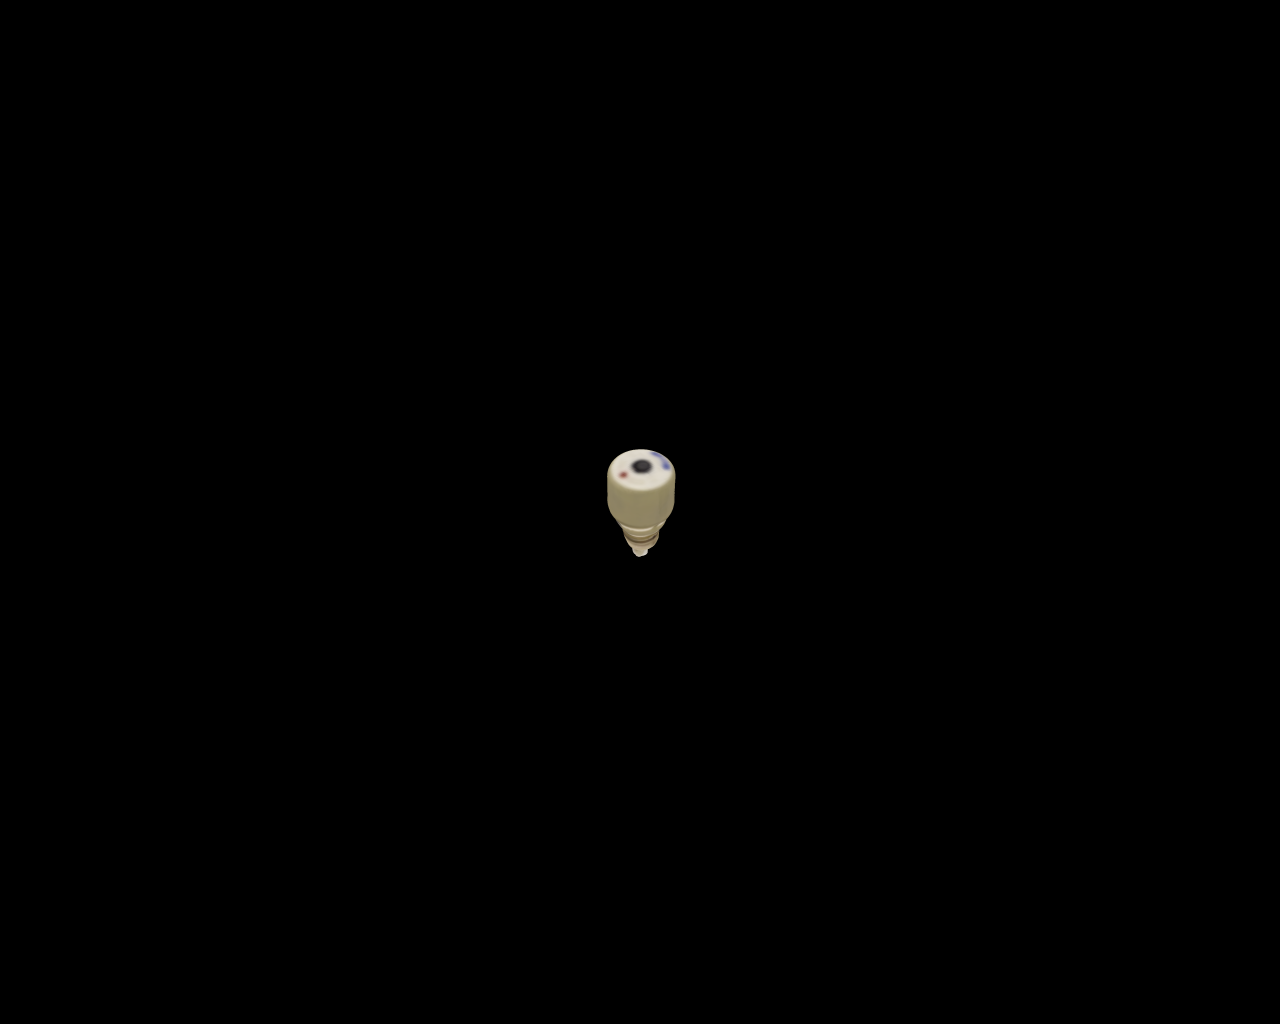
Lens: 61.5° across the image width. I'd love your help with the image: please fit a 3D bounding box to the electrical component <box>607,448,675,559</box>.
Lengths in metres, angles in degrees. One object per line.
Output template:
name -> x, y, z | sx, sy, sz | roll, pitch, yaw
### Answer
electrical component -> 0.001, -0.003, 0.650 | 0.040, 0.078, 0.040 | 0, 45, 0
